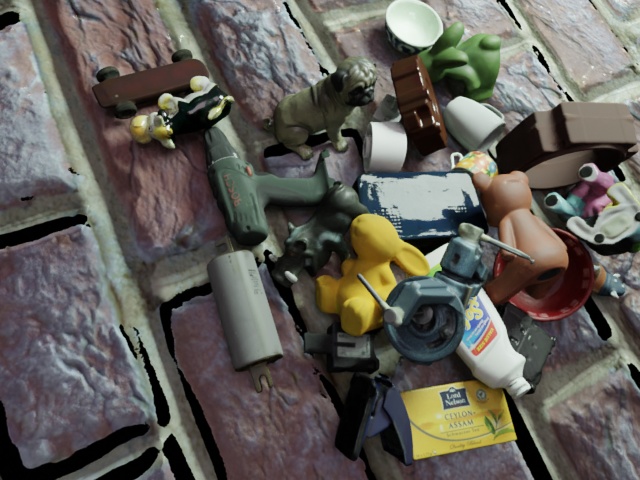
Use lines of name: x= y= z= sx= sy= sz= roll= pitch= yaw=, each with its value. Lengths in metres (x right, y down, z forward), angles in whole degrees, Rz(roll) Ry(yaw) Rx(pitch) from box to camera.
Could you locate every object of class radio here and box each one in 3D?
radio: x=0.165 y=-0.048 z=0.939 sx=0.230 sy=0.073 sz=0.131 roll=-3 pitch=68 yaw=-15

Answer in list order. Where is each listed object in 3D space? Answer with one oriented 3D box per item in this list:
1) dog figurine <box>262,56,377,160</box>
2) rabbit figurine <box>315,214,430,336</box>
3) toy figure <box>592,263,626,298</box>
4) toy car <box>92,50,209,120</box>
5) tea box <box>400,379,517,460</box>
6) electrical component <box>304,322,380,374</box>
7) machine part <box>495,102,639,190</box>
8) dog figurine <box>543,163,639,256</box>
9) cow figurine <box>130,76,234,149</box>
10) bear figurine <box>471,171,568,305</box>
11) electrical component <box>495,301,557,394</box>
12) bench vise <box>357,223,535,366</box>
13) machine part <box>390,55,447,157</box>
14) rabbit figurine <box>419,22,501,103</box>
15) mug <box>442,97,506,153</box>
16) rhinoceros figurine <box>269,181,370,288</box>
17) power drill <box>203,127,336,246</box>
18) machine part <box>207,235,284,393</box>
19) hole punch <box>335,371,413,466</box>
dog figurine: x=-0.004 y=-0.238 z=0.914 sx=0.172 sy=0.190 sz=0.121 roll=-16 pitch=72 yaw=-16
rabbit figurine: x=0.086 y=0.043 z=0.820 sx=0.162 sy=0.122 sz=0.173 roll=-6 pitch=110 yaw=-23
toy figure: x=0.480 y=0.055 z=0.974 sx=0.154 sy=0.058 sz=0.064 roll=37 pitch=77 yaw=-1
toy car: x=-0.291 y=-0.270 z=0.939 sx=0.202 sy=0.053 sz=0.089 roll=-26 pitch=85 yaw=-25
tea box: x=0.197 y=0.269 z=0.815 sx=0.170 sy=0.068 sz=0.098 roll=-7 pitch=70 yaw=-14
electrical component: x=0.030 y=0.167 z=0.831 sx=0.119 sy=0.047 sz=0.075 roll=1 pitch=67 yaw=-11
machine part: x=0.443 y=-0.163 z=0.976 sx=0.201 sy=0.201 sz=0.087 roll=-1 pitch=72 yaw=-14
dog figurine: x=0.498 y=-0.042 z=0.937 sx=0.219 sy=0.108 sz=0.192 roll=14 pitch=32 yaw=-48
cow figurine: x=-0.227 y=-0.202 z=0.896 sx=0.167 sy=0.068 sz=0.098 roll=-38 pitch=48 yaw=-21
bear figurine: x=0.309 y=-0.012 z=0.874 sx=0.120 sy=0.131 sz=0.196 roll=-7 pitch=54 yaw=-23
electrical component: x=0.308 y=0.172 z=0.887 sx=0.134 sy=0.058 sz=0.115 roll=34 pitch=63 yaw=2
bench vise: x=0.156 y=0.077 z=0.732 sx=0.129 sy=0.240 sz=0.223 roll=41 pitch=107 yaw=28
machine part: x=0.183 y=-0.244 z=0.975 sx=0.056 sy=0.179 sz=0.179 roll=-17 pitch=68 yaw=21
rabbit figurine: x=0.259 y=-0.338 z=1.051 sx=0.170 sy=0.159 sz=0.121 roll=-9 pitch=80 yaw=0
mug: x=0.299 y=-0.233 z=1.041 sx=0.109 sy=0.080 sz=0.107 roll=-40 pitch=72 yaw=-18
rhinoceros figurine: x=-0.002 y=-0.003 z=0.851 sx=0.190 sy=0.112 sz=0.073 roll=-51 pitch=51 yaw=10
power drill: x=-0.082 y=-0.106 z=0.902 sx=0.207 sy=0.086 sz=0.232 roll=-4 pitch=61 yaw=-19
machine part: x=-0.114 y=0.105 z=0.808 sx=0.079 sy=0.079 sz=0.243 roll=-12 pitch=71 yaw=-17
hole punch: x=0.084 y=0.254 z=0.766 sx=0.092 sy=0.142 sz=0.115 roll=15 pitch=79 yaw=-5
